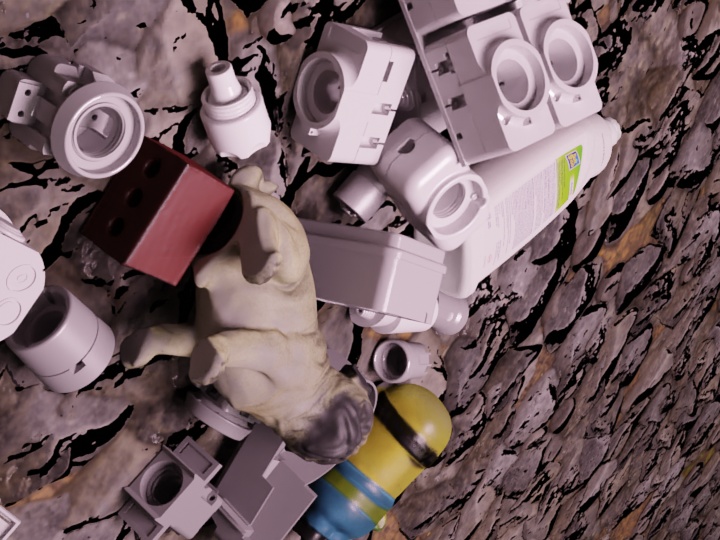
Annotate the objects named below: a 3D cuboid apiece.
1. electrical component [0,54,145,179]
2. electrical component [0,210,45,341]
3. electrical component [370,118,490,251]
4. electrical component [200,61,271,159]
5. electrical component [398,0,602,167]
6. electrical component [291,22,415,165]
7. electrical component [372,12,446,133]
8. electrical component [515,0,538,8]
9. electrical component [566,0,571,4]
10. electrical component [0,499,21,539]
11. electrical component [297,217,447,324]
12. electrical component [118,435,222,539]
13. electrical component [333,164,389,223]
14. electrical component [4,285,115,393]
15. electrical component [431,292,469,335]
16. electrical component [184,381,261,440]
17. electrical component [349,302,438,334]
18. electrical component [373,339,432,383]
[{"bbox_3d":[-0.162,-0.087,0.621,0.078,0.057,0.058,7,111,-51],"label":"electrical component"},{"bbox_3d":[-0.227,0.002,0.618,0.080,0.051,0.080,-29,135,-33],"label":"electrical component"},{"bbox_3d":[0.057,-0.061,0.813,0.054,0.059,0.095,-42,140,-4],"label":"electrical component"},{"bbox_3d":[-0.085,-0.107,0.707,0.043,0.043,0.062,-39,139,-23],"label":"electrical component"},{"bbox_3d":[0.095,-0.182,0.762,0.105,0.060,0.186,-27,100,-34],"label":"electrical component"},{"bbox_3d":[-0.009,-0.126,0.770,0.056,0.050,0.089,-1,119,-44],"label":"electrical component"},{"bbox_3d":[0.058,-0.157,0.829,0.100,0.048,0.099,-36,139,-25],"label":"electrical component"},{"bbox_3d":[0.117,-0.204,0.858,0.055,0.055,0.047,-36,135,-26],"label":"electrical component"},{"bbox_3d":[0.171,-0.256,0.862,0.047,0.076,0.083,-5,120,-47],"label":"electrical component"},{"bbox_3d":[-0.258,0.152,0.671,0.081,0.064,0.042,42,81,-12],"label":"electrical component"},{"bbox_3d":[0.000,0.000,0.820,0.078,0.113,0.057,18,84,-53],"label":"electrical component"},{"bbox_3d":[-0.145,0.178,0.851,0.081,0.042,0.063,-47,144,-13],"label":"electrical component"},{"bbox_3d":[0.010,-0.070,0.847,0.065,0.044,0.044,-49,143,-3],"label":"electrical component"},{"bbox_3d":[-0.193,0.043,0.686,0.055,0.055,0.047,-47,139,-14],"label":"electrical component"},{"bbox_3d":[0.072,0.036,0.997,0.046,0.040,0.040,25,97,-47],"label":"electrical component"},{"bbox_3d":[-0.098,0.094,0.829,0.057,0.058,0.078,-58,143,-4],"label":"electrical component"},{"bbox_3d":[0.027,0.034,0.939,0.081,0.043,0.043,0,116,-49],"label":"electrical component"},{"bbox_3d":[0.041,0.084,0.996,0.046,0.040,0.040,5,112,-56],"label":"electrical component"}]
